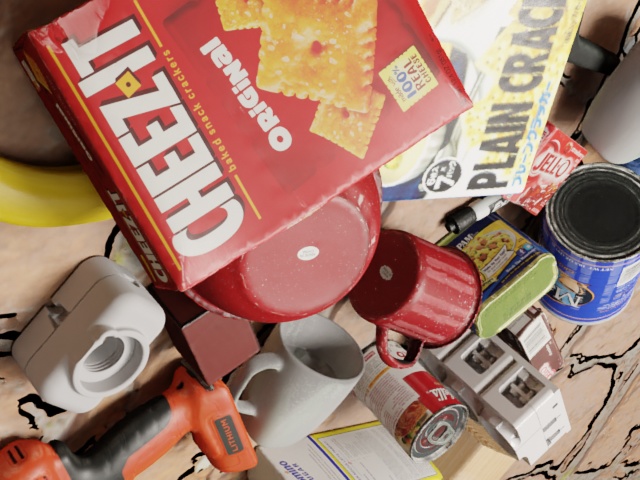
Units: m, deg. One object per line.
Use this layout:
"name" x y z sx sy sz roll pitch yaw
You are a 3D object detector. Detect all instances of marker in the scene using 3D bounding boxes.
"marker" 0.162 -0.039 0.970 0.121 0.020 0.020 -30 139 -20

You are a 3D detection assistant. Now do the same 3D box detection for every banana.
"banana" -0.147 -0.041 0.659 0.197 0.037 0.070 -3 125 -42

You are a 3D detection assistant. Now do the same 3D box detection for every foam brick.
"foam brick" -0.085 0.059 0.794 0.051 0.053 0.078 -35 141 -16

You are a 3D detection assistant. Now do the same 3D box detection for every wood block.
"wood block" 0.097 0.274 1.129 0.206 0.091 0.090 -52 142 6

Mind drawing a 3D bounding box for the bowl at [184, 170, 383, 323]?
"bowl" -0.019 -0.002 0.713 0.162 0.055 0.162 -12 123 -20

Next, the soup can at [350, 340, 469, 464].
"soup can" 0.079 0.148 0.989 0.068 0.102 0.068 -25 137 -26

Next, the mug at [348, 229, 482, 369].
"mug" 0.074 0.051 0.901 0.081 0.093 0.117 23 80 -46

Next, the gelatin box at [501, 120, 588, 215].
"gelatin box" 0.186 -0.064 0.917 0.073 0.030 0.089 -53 151 11

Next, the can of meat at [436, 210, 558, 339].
"can of meat" 0.151 0.030 0.968 0.102 0.084 0.057 -38 140 -12

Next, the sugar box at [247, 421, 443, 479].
"sugar box" 0.025 0.226 1.016 0.175 0.093 0.048 -5 125 -40

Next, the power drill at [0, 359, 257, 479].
"power drill" -0.143 0.193 0.835 0.187 0.057 0.184 -32 129 -22

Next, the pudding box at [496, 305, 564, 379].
"pudding box" 0.187 0.084 1.046 0.039 0.090 0.113 -43 142 -8

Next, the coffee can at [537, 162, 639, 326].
"coffee can" 0.257 0.007 1.008 0.102 0.103 0.140 -36 155 -14

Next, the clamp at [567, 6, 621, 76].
"clamp" 0.174 -0.146 0.871 0.164 0.036 0.209 -44 146 -4

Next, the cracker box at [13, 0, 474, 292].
"cracker box" -0.039 -0.094 0.619 0.213 0.072 0.164 -33 102 -18

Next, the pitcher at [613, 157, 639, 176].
"pitcher" 0.373 -0.077 1.050 0.145 0.149 0.242 -28 151 35
